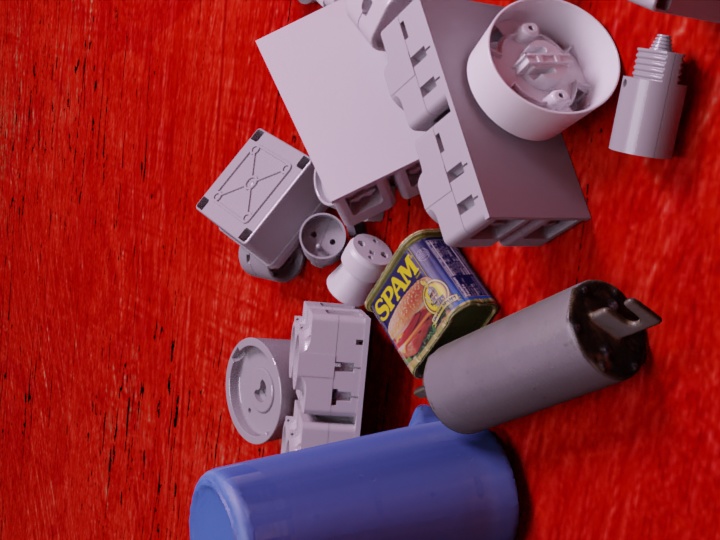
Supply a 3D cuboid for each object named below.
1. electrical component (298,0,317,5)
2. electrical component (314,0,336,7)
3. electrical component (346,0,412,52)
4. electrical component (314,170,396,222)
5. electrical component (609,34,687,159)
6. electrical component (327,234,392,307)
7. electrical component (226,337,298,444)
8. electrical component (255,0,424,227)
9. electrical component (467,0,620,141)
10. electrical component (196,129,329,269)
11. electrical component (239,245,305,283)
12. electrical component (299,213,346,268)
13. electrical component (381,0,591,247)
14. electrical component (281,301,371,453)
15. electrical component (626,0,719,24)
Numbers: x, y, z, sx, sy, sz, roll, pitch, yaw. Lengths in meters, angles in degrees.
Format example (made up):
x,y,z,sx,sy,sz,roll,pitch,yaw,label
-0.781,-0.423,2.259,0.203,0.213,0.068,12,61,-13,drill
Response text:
x,y,z,sx,sy,sz,roll,pitch,yaw,label
-0.066,-0.290,1.068,0.066,0.055,0.048,28,113,49,electrical component
-0.023,-0.273,1.015,0.055,0.066,0.048,48,162,31,electrical component
0.040,-0.218,0.898,0.059,0.095,0.053,57,133,34,electrical component
-0.005,-0.085,0.995,0.058,0.057,0.078,17,105,51,electrical component
0.200,-0.119,0.734,0.043,0.043,0.081,25,111,50,electrical component
0.000,0.000,1.001,0.045,0.045,0.055,59,134,33,electrical component
-0.085,0.122,1.104,0.108,0.060,0.108,2,93,53,electrical component
-0.005,-0.140,0.942,0.060,0.105,0.186,62,-177,-62,electrical component
0.131,-0.146,0.784,0.064,0.099,0.099,-44,57,52,electrical component
-0.092,-0.072,1.072,0.108,0.056,0.109,-52,43,-4,electrical component
-0.090,-0.015,1.112,0.047,0.055,0.055,17,104,48,electrical component
-0.035,-0.027,1.032,0.081,0.043,0.043,92,171,-83,electrical component
0.092,-0.111,0.826,0.060,0.105,0.186,-36,63,48,electrical component
-0.035,0.128,0.995,0.105,0.060,0.186,-145,60,-81,electrical component
0.211,-0.212,0.662,0.056,0.109,0.108,40,122,42,electrical component
